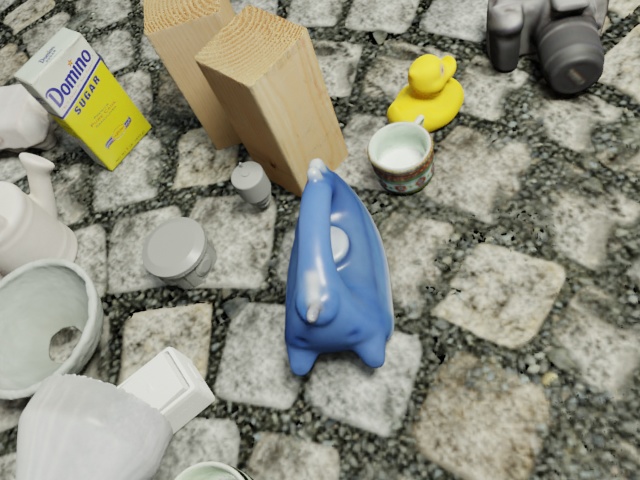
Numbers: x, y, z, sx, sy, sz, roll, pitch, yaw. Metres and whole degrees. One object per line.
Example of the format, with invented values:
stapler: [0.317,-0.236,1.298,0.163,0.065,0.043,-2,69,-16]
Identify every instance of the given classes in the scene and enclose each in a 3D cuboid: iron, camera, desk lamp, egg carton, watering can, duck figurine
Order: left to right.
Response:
watering can: [-0.392,-0.029,0.697,0.100,0.194,0.173,5,63,18]
egg carton: [-0.471,-0.182,0.878,0.150,0.069,0.107,-4,61,13]
desk lamp: [-0.186,0.238,0.481,0.117,0.214,0.203,2,62,17]
iron: [0.006,0.002,0.603,0.118,0.142,0.258,-9,60,11]
duck figurine: [0.128,-0.186,0.708,0.104,0.086,0.077,-33,58,-4]
camera: [0.281,-0.251,0.693,0.143,0.101,0.137,-6,60,12]

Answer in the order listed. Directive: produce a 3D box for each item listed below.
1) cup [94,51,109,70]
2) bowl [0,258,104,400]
cup: [-0.346,-0.225,0.853,0.092,0.095,0.117,-35,58,-5]
bowl: [-0.319,0.110,0.670,0.167,0.075,0.167,-7,60,12]
